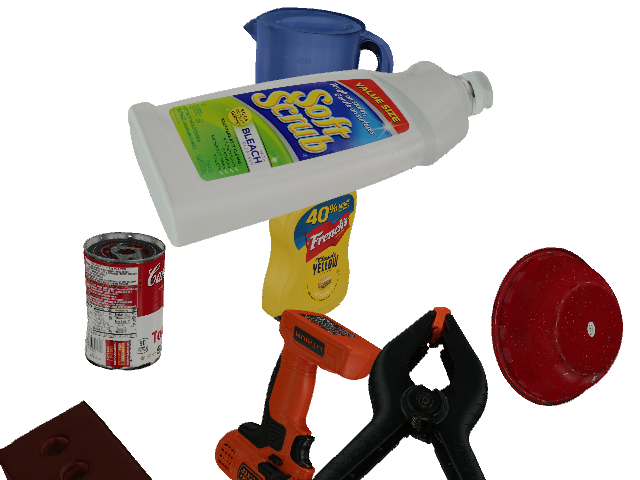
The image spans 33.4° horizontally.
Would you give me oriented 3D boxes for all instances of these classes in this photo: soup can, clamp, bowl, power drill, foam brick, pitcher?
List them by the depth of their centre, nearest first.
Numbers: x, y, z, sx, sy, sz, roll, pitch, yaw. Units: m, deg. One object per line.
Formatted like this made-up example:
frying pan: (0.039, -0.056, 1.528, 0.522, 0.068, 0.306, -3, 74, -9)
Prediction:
foam brick: (-0.114, 0.129, 0.523, 0.052, 0.051, 0.078, -29, 42, -25)
clamp: (0.056, 0.117, 0.693, 0.120, 0.171, 0.039, 9, -43, -4)
soup can: (-0.168, 0.052, 0.912, 0.068, 0.102, 0.068, 4, 19, -2)
power drill: (-0.011, 0.170, 0.967, 0.057, 0.188, 0.185, 13, 12, -46)
bowl: (0.249, 0.087, 1.064, 0.161, 0.162, 0.055, 0, -1, -31)
pitcher: (-0.011, -0.158, 1.322, 0.144, 0.243, 0.149, -9, 28, -29)

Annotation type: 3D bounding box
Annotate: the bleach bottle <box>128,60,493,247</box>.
bleach bottle: (0.000, -0.078, 0.750, 0.250, 0.102, 0.068, -18, -27, -14)

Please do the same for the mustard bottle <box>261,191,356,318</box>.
mustard bottle: (-0.008, -0.016, 1.046, 0.096, 0.192, 0.058, -20, 39, -36)
